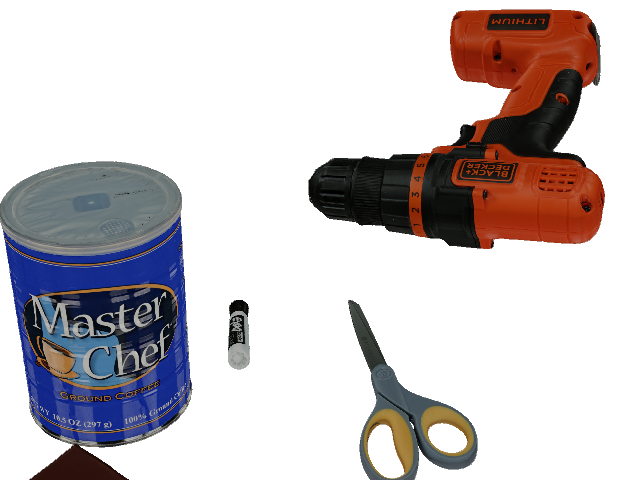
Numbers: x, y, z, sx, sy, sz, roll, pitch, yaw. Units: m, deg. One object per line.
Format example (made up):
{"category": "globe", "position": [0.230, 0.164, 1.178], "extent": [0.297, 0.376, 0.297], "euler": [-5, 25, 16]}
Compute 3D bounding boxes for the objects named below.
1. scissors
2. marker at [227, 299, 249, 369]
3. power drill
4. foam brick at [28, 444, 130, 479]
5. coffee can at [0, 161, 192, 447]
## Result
{"category": "scissors", "position": [0.069, 0.113, 0.834], "extent": [0.096, 0.016, 0.201], "euler": [-2, 39, 3]}
{"category": "marker", "position": [-0.074, 0.082, 0.965], "extent": [0.020, 0.020, 0.121], "euler": [0, 18, -4]}
{"category": "power drill", "position": [0.100, -0.075, 0.697], "extent": [0.185, 0.187, 0.057], "euler": [6, -40, 21]}
{"category": "foam brick", "position": [-0.093, 0.136, 0.451], "extent": [0.078, 0.051, 0.052], "euler": [24, 45, 31]}
{"category": "coffee can", "position": [-0.131, 0.037, 0.641], "extent": [0.103, 0.140, 0.103], "euler": [1, 30, -1]}
